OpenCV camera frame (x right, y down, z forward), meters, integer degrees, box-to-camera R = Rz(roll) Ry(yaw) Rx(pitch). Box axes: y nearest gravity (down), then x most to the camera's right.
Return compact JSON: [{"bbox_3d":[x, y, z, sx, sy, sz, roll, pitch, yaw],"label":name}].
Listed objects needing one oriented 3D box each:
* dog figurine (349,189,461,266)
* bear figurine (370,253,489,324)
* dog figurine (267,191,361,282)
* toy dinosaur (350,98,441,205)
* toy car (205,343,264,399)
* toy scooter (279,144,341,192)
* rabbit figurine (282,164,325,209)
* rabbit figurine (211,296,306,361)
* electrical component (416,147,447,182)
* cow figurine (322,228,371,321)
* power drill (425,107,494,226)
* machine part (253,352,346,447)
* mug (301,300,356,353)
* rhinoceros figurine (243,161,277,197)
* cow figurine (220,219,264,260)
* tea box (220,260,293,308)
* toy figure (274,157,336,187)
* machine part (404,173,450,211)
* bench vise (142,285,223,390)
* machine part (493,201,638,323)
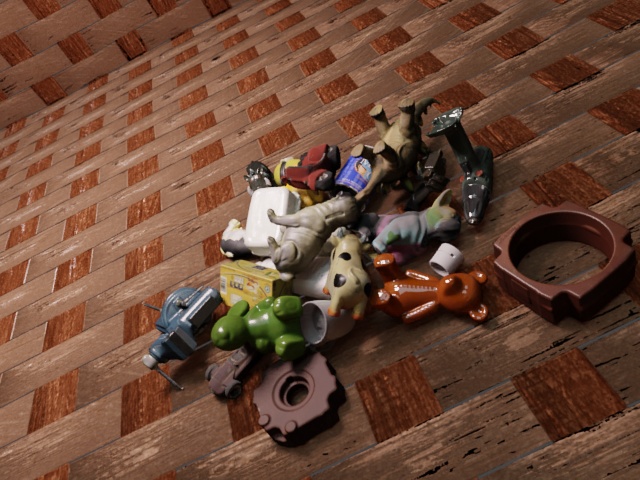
[{"bbox_3d":[0.195,-0.031,1.163,0.219,0.108,0.192,-34,38,-12],"label":"dog figurine"},{"bbox_3d":[0.209,0.094,1.011,0.196,0.131,0.120,-8,53,31],"label":"bear figurine"},{"bbox_3d":[-0.004,-0.006,1.132,0.191,0.121,0.172,-10,80,14],"label":"dog figurine"},{"bbox_3d":[0.194,-0.235,1.294,0.105,0.198,0.471,9,53,37],"label":"toy dinosaur"},{"bbox_3d":[-0.155,0.240,1.125,0.202,0.053,0.089,-47,40,-18],"label":"toy car"},{"bbox_3d":[-0.024,-0.169,1.293,0.135,0.075,0.184,-5,35,15],"label":"toy scooter"},{"bbox_3d":[-0.078,-0.084,1.385,0.173,0.121,0.162,-25,49,26],"label":"rabbit figurine"},{"bbox_3d":[-0.131,0.162,1.042,0.170,0.121,0.159,-5,9,-22],"label":"rabbit figurine"},{"bbox_3d":[0.266,-0.175,1.283,0.045,0.078,0.102,5,58,33],"label":"electrical component"},{"bbox_3d":[0.054,0.058,1.052,0.085,0.127,0.195,15,19,-10],"label":"cow figurine"},{"bbox_3d":[0.312,-0.169,1.158,0.086,0.207,0.232,-25,23,40],"label":"power drill"},{"bbox_3d":[-0.041,0.290,1.005,0.179,0.056,0.179,-16,41,14],"label":"machine part"},{"bbox_3d":[0.021,0.169,1.066,0.107,0.109,0.081,-4,12,-43],"label":"mug"},{"bbox_3d":[-0.163,-0.161,1.491,0.073,0.112,0.190,-24,33,3],"label":"rhinoceros figurine"},{"bbox_3d":[-0.183,0.009,1.361,0.168,0.068,0.098,12,61,42],"label":"cow figurine"},{"bbox_3d":[-0.144,0.110,1.203,0.170,0.098,0.068,14,17,37],"label":"tea box"},{"bbox_3d":[-0.047,-0.180,1.468,0.180,0.082,0.089,14,54,35],"label":"toy figure"},{"bbox_3d":[0.238,-0.107,1.215,0.084,0.039,0.139,-44,0,-23],"label":"machine part"},{"bbox_3d":[-0.328,0.197,1.224,0.241,0.128,0.223,-1,55,57],"label":"bench vise"},{"bbox_3d":[0.435,0.038,0.967,0.201,0.087,0.201,-39,41,-9],"label":"machine part"}]
